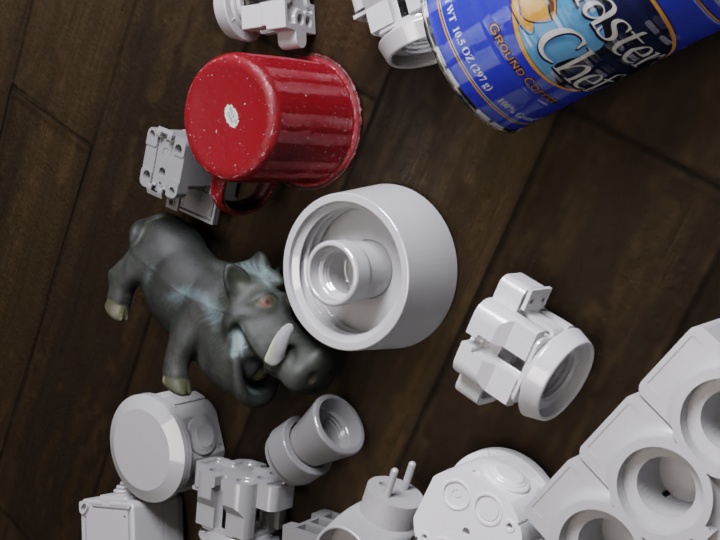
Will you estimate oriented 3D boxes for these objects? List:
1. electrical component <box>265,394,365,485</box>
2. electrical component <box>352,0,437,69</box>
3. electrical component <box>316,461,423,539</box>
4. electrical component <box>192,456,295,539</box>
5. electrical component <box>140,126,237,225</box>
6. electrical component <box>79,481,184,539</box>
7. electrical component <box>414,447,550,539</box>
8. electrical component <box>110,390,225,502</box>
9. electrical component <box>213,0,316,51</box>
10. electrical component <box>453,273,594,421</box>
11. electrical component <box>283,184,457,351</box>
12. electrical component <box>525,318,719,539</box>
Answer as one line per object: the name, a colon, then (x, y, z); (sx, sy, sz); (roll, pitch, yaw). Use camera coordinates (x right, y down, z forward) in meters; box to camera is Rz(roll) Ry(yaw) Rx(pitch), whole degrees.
electrical component: (-0.031, 0.115, 0.723); (0.055, 0.045, 0.045); (-38, 72, 33)
electrical component: (0.035, -0.156, 0.641); (0.078, 0.058, 0.057); (-20, 79, 36)
electrical component: (0.016, 0.155, 0.670); (0.043, 0.077, 0.079); (28, 110, 32)
electrical component: (-0.084, 0.170, 0.760); (0.078, 0.058, 0.057); (9, 97, 36)
electrical component: (-0.118, -0.076, 0.759); (0.042, 0.064, 0.081); (22, 107, 32)
electrical component: (-0.173, 0.208, 0.832); (0.062, 0.061, 0.096); (-6, 85, 37)
electrical component: (0.076, 0.149, 0.642); (0.080, 0.051, 0.080); (4, 97, 37)
electrical component: (-0.145, 0.129, 0.805); (0.080, 0.051, 0.080); (4, 97, 37)
electrical component: (-0.064, -0.179, 0.720); (0.055, 0.048, 0.066); (-1, 93, 29)
electrical component: (0.096, 0.049, 0.615); (0.057, 0.058, 0.078); (34, 113, 33)
electrical component: (0.000, 0.000, 0.679); (0.108, 0.060, 0.108); (4, 97, 36)
electrical component: (0.168, 0.108, 0.562); (0.089, 0.062, 0.150); (48, 120, 23)
